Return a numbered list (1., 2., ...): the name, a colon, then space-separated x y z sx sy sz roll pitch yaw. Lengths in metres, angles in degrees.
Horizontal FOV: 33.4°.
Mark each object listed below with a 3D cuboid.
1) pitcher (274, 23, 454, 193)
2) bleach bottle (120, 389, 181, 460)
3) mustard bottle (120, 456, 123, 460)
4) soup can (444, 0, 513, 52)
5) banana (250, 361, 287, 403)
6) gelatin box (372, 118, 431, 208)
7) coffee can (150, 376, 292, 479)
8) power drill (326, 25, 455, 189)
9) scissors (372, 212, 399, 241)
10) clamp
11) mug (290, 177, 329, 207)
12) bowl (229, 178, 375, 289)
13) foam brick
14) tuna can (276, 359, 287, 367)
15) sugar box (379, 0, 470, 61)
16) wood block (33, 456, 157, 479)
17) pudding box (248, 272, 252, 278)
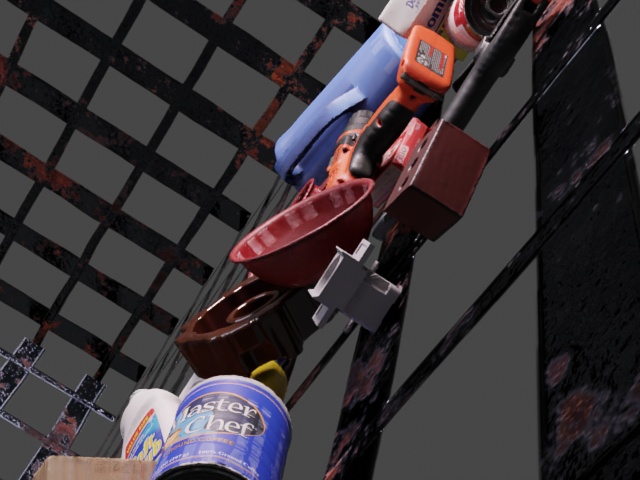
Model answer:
1. pitcher: 0.052 -0.158 1.347 0.243 0.144 0.149 -49 25 35
2. bleach bottle: -0.155 0.222 1.030 0.102 0.068 0.251 -55 28 6
3. mustard bottle: -0.197 0.288 1.237 0.192 0.096 0.058 -52 8 33
4. soup can: 0.172 -0.235 1.112 0.068 0.068 0.102 -58 6 0
5. banana: -0.067 0.149 1.100 0.198 0.069 0.037 -148 47 -75
6. gelatin box: 0.085 -0.087 1.208 0.073 0.030 0.089 -62 8 -33
7. coffee can: -0.080 0.186 0.856 0.103 0.102 0.140 -55 8 19
8. power drill: 0.074 -0.137 1.154 0.188 0.057 0.184 -56 12 35
9. scissors: 0.078 -0.041 0.980 0.096 0.016 0.202 -54 -4 -7
10. clamp: 0.165 -0.176 1.026 0.172 0.039 0.120 -54 11 30
11. mug: 0.007 -0.022 1.251 0.117 0.081 0.093 -56 7 15
12. bowl: -0.007 0.001 1.054 0.162 0.055 0.162 -27 13 6
13. foam brick: 0.097 -0.049 0.878 0.078 0.051 0.053 -62 8 -32
14. tuna can: -0.041 0.104 1.227 0.086 0.033 0.086 -56 7 10
15. sugar box: 0.142 -0.262 1.209 0.093 0.048 0.176 -56 -22 18
16. wood block: -0.185 0.284 0.849 0.091 0.090 0.206 136 137 -59
17. pudding box: -0.051 0.052 1.327 0.114 0.039 0.090 -27 50 50
